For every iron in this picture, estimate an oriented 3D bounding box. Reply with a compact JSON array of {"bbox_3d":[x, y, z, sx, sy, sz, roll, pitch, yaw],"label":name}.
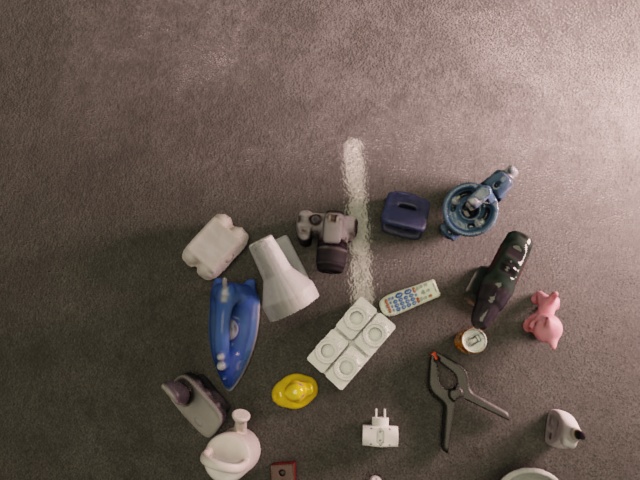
[{"bbox_3d":[-0.205,0.207,1.274,0.118,0.141,0.258,1,78,4],"label":"iron"}]

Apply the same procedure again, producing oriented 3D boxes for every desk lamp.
[{"bbox_3d":[-0.089,0.078,1.256,0.118,0.213,0.203,-27,77,-2],"label":"desk lamp"}]

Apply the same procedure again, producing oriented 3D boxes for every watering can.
[{"bbox_3d":[-0.190,0.444,1.195,0.101,0.194,0.173,-5,78,3],"label":"watering can"}]

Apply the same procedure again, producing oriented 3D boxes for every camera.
[{"bbox_3d":[0.012,0.005,1.323,0.143,0.101,0.137,5,78,5],"label":"camera"}]

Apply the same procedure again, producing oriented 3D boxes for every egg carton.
[{"bbox_3d":[-0.246,0.017,1.354,0.107,0.069,0.150,39,83,11],"label":"egg carton"}]

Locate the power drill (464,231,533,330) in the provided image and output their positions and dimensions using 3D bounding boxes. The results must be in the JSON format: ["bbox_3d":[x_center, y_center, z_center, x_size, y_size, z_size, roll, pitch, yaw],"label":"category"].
[{"bbox_3d":[0.371,0.096,1.225,0.075,0.208,0.230,28,81,9],"label":"power drill"}]

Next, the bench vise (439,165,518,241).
[{"bbox_3d":[0.350,-0.103,1.262,0.121,0.220,0.207,29,81,10],"label":"bench vise"}]

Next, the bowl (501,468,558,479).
[{"bbox_3d":[0.433,0.556,1.191,0.167,0.075,0.167,-1,78,4],"label":"bowl"}]

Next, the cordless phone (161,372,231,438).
[{"bbox_3d":[-0.275,0.355,1.224,0.147,0.185,0.094,41,84,11],"label":"cordless phone"}]

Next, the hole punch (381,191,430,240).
[{"bbox_3d":[0.197,-0.064,1.330,0.108,0.091,0.101,13,79,7],"label":"hole punch"}]

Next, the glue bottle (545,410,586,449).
[{"bbox_3d":[0.506,0.393,1.171,0.037,0.173,0.078,14,79,7],"label":"glue bottle"}]

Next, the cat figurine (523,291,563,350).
[{"bbox_3d":[0.495,0.172,1.247,0.067,0.118,0.128,17,80,8],"label":"cat figurine"}]

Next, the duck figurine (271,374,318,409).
[{"bbox_3d":[-0.058,0.336,1.265,0.104,0.086,0.077,-12,77,1],"label":"duck figurine"}]
